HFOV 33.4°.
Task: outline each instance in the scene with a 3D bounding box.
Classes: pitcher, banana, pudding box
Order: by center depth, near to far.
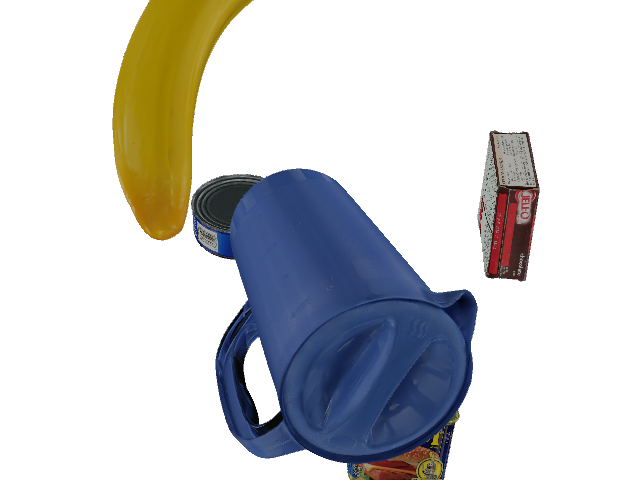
[{"bbox_3d":[-0.055,-0.091,0.501,0.070,0.197,0.037,20,-29,13],"label":"banana"},{"bbox_3d":[-0.002,0.047,0.792,0.149,0.145,0.243,3,26,-19],"label":"pitcher"},{"bbox_3d":[0.161,-0.032,0.920,0.039,0.090,0.113,4,31,1],"label":"pudding box"}]

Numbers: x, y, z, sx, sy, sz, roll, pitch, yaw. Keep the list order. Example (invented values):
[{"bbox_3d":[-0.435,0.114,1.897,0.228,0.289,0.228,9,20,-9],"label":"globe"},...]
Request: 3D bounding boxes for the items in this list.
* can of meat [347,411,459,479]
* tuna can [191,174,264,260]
[{"bbox_3d":[0.080,0.200,1.063,0.102,0.084,0.057,8,17,-3],"label":"can of meat"},{"bbox_3d":[-0.070,-0.021,0.941,0.086,0.034,0.086,1,38,-1],"label":"tuna can"}]
